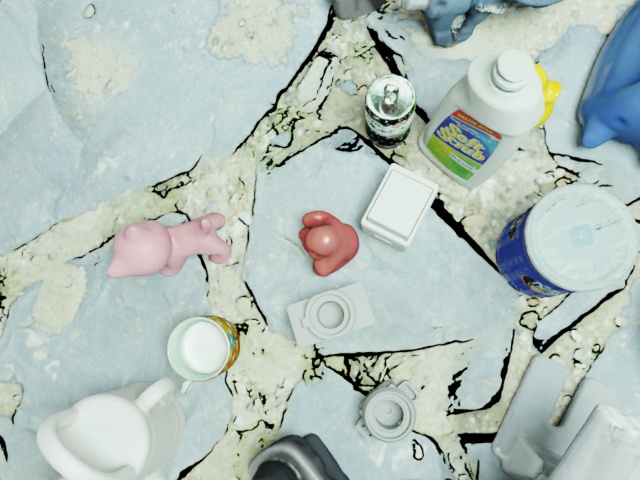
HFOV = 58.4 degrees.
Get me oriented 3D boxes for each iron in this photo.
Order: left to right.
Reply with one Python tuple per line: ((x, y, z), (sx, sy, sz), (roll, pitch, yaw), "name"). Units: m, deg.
((0.381, -0.216, 0.620), (0.118, 0.141, 0.258), (20, 84, 8), "iron")

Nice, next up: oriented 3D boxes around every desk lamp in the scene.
((0.228, 0.221, 0.535), (0.118, 0.213, 0.203), (25, 85, 8), "desk lamp")

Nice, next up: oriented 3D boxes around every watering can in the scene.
((-0.220, 0.213, 0.585), (0.101, 0.194, 0.173), (22, 84, 8), "watering can")

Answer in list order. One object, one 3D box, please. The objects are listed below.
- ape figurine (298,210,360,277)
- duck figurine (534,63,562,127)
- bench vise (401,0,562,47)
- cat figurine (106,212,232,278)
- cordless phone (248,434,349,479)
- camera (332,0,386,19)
((0.006, 0.002, 0.647), (0.076, 0.092, 0.078), (6, 82, 6), "ape figurine")
((0.224, -0.174, 0.656), (0.104, 0.086, 0.077), (18, 84, 7), "duck figurine")
((0.198, -0.291, 0.607), (0.207, 0.220, 0.121), (-35, 80, 0), "bench vise")
((-0.175, 0.003, 0.649), (0.127, 0.118, 0.067), (-18, 81, 2), "cat figurine")
((-0.018, 0.274, 0.563), (0.094, 0.185, 0.147), (-42, 80, -2), "cordless phone")
((0.063, -0.366, 0.690), (0.136, 0.101, 0.143), (-14, 81, 3), "camera")
